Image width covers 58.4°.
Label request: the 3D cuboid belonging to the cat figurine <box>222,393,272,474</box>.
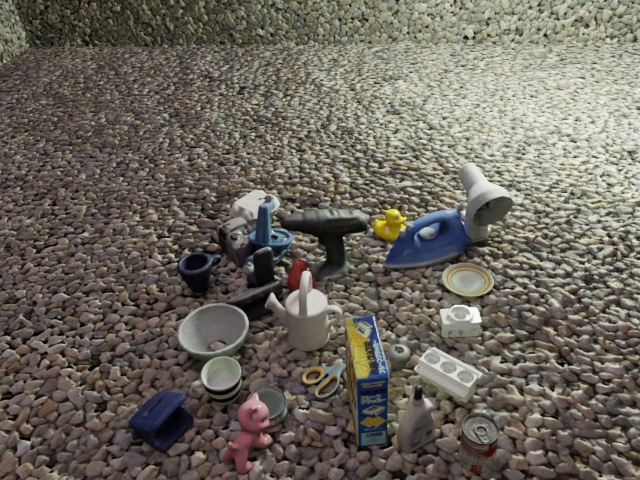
[{"bbox_3d":[-0.143,0.373,1.129,0.067,0.118,0.128,17,42,26],"label":"cat figurine"}]

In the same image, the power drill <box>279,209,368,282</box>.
[{"bbox_3d":[0.014,0.005,1.519,0.230,0.209,0.075,-13,38,-11],"label":"power drill"}]

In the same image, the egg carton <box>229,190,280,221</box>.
[{"bbox_3d":[-0.203,-0.096,1.783,0.107,0.069,0.151,25,46,32],"label":"egg carton"}]

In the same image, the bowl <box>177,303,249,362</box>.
[{"bbox_3d":[-0.247,0.232,1.357,0.167,0.075,0.167,-2,38,2],"label":"bowl"}]

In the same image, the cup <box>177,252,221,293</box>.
[{"bbox_3d":[-0.315,0.089,1.532,0.118,0.095,0.091,-21,41,-21],"label":"cup"}]

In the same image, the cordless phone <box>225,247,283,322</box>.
[{"bbox_3d":[-0.169,0.104,1.426,0.148,0.185,0.093,-25,42,-25],"label":"cordless phone"}]

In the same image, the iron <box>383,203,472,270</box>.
[{"bbox_3d":[0.289,-0.013,1.574,0.259,0.142,0.118,-18,40,-17],"label":"iron"}]

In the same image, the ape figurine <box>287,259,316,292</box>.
[{"bbox_3d":[-0.052,0.089,1.511,0.076,0.092,0.077,-16,39,-16],"label":"ape figurine"}]

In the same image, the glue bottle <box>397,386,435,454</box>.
[{"bbox_3d":[0.187,0.338,1.101,0.078,0.173,0.037,-20,40,-20],"label":"glue bottle"}]

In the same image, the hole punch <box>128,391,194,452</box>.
[{"bbox_3d":[-0.334,0.363,1.181,0.100,0.091,0.109,19,43,27],"label":"hole punch"}]

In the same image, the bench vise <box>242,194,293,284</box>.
[{"bbox_3d":[-0.138,0.003,1.526,0.121,0.220,0.207,0,38,6],"label":"bench vise"}]

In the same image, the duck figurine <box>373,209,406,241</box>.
[{"bbox_3d":[0.207,-0.051,1.677,0.104,0.086,0.077,9,39,16],"label":"duck figurine"}]

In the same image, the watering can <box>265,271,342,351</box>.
[{"bbox_3d":[-0.039,0.160,1.335,0.173,0.194,0.100,-10,38,-8],"label":"watering can"}]

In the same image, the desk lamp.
[{"bbox_3d":[0.436,-0.095,1.608,0.118,0.214,0.202,-14,39,-12],"label":"desk lamp"}]

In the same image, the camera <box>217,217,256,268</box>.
[{"bbox_3d":[-0.212,-0.012,1.650,0.137,0.101,0.142,-25,42,-25],"label":"camera"}]
